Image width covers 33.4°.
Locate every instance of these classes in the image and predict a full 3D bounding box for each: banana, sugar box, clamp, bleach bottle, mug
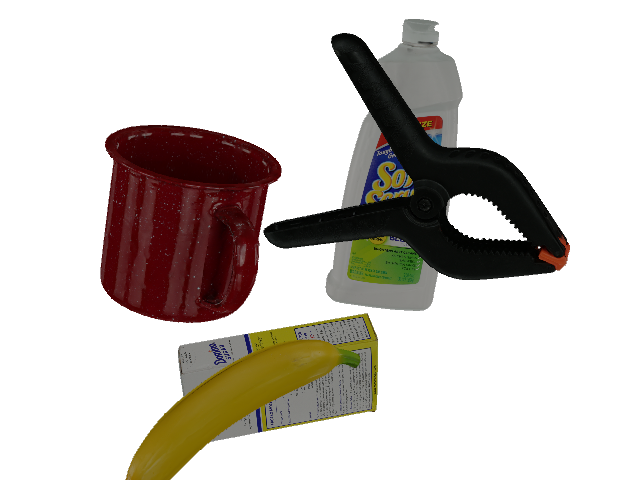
[{"bbox_3d":[-0.063,0.121,0.759,0.198,0.069,0.037,-30,39,-1],"label":"banana"},{"bbox_3d":[-0.037,0.125,0.967,0.176,0.093,0.048,-7,36,-7],"label":"sugar box"},{"bbox_3d":[0.072,-0.040,0.725,0.210,0.165,0.036,19,27,11],"label":"clamp"},{"bbox_3d":[0.066,-0.067,0.936,0.102,0.251,0.068,6,19,4],"label":"bleach bottle"},{"bbox_3d":[-0.066,-0.004,0.563,0.093,0.081,0.117,-5,27,-36],"label":"mug"}]
